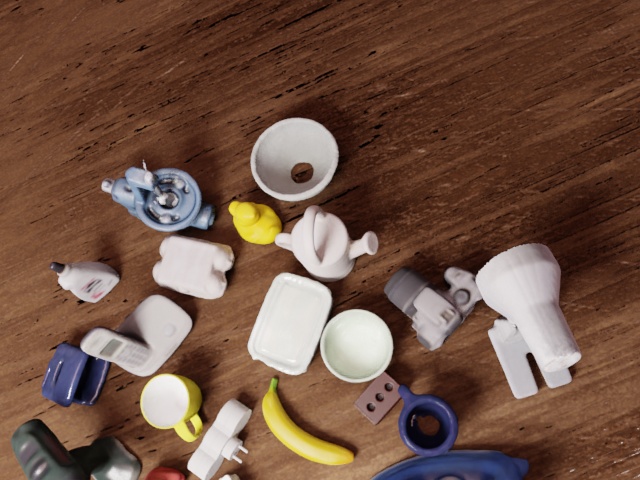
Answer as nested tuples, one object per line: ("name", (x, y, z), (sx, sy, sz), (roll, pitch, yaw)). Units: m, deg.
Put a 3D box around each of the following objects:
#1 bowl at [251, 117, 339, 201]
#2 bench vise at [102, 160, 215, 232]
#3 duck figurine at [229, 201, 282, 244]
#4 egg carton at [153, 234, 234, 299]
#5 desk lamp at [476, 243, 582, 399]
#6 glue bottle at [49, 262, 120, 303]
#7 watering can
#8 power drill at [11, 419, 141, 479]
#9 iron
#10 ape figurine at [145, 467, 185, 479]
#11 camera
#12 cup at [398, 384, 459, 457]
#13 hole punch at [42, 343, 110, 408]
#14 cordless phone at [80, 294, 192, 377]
("bowl", (-0.043, -0.143, 1.092), (0.167, 0.075, 0.167), (-3, 74, 10))
("bench vise", (-0.319, -0.078, 1.046), (0.207, 0.220, 0.121), (-4, 73, 10))
("duck figurine", (-0.125, -0.040, 1.071), (0.104, 0.086, 0.077), (29, 81, 17))
("egg carton", (-0.237, 0.050, 1.074), (0.150, 0.069, 0.107), (11, 76, 13))
("desk lamp", (0.323, 0.127, 0.873), (0.118, 0.214, 0.203), (-20, 71, 4))
("glue bottle", (-0.441, 0.067, 1.051), (0.037, 0.173, 0.078), (41, 85, 19))
("watering can", (0.009, 0.001, 0.977), (0.172, 0.194, 0.101), (-17, 72, 5))
("power drill", (-0.384, 0.381, 0.932), (0.229, 0.209, 0.076), (35, 83, 18))
("iron", (0.190, 0.383, 0.862), (0.258, 0.141, 0.118), (-4, 73, 9))
("ape figurine", (-0.270, 0.420, 0.961), (0.078, 0.092, 0.076), (-36, 71, -1))
("camera", (0.187, 0.093, 0.968), (0.136, 0.101, 0.143), (40, 84, 18))
("cup", (0.165, 0.285, 0.919), (0.091, 0.095, 0.117), (-37, 71, -1))
("hole punch", (-0.458, 0.248, 1.046), (0.101, 0.091, 0.109), (12, 76, 14))
("cordless phone", (-0.319, 0.158, 0.996), (0.094, 0.185, 0.148), (36, 83, 18))
